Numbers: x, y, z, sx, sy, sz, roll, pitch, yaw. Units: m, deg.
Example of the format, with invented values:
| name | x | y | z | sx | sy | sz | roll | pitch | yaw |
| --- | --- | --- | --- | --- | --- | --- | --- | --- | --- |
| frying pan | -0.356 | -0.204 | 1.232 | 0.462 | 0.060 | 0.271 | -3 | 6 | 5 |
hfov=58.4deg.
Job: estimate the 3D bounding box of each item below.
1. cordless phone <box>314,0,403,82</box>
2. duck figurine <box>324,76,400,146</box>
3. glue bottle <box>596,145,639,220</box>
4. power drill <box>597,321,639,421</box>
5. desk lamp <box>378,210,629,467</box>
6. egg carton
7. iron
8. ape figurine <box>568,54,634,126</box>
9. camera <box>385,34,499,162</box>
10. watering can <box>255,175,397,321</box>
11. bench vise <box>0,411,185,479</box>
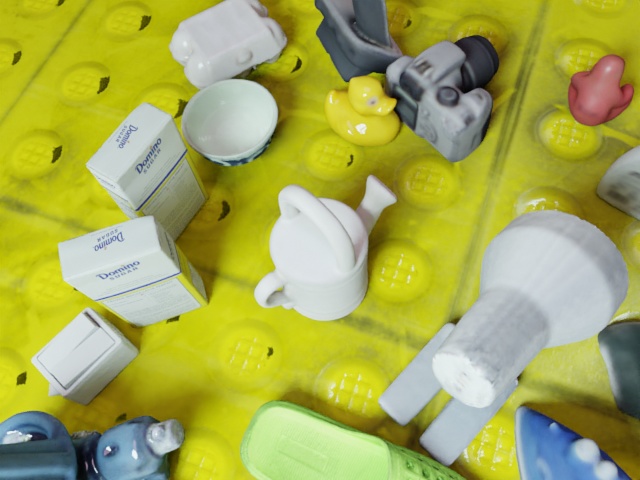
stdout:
| name | x | y | z | sx | sy | sz | roll | pitch | yaw |
| --- | --- | --- | --- | --- | --- | --- | --- | --- | --- |
| cordless phone | 0.048 | -0.314 | 0.741 | 0.094 | 0.185 | 0.147 | -27 | 66 | -9 |
| duck figurine | 0.053 | -0.175 | 0.730 | 0.104 | 0.086 | 0.077 | 26 | 69 | 15 |
| glue bottle | 0.367 | -0.084 | 0.620 | 0.078 | 0.173 | 0.037 | 36 | 72 | 19 |
| power drill | 0.334 | 0.089 | 0.520 | 0.075 | 0.208 | 0.229 | -7 | 64 | 1 |
| desk lamp | 0.160 | 0.095 | 0.525 | 0.117 | 0.214 | 0.203 | 40 | 73 | 20 |
| egg carton | -0.127 | -0.272 | 0.797 | 0.150 | 0.069 | 0.107 | -31 | 67 | -11 |
| iron | 0.259 | 0.250 | 0.486 | 0.119 | 0.141 | 0.258 | -26 | 66 | -9 |
| ape figurine | 0.354 | -0.194 | 0.717 | 0.077 | 0.092 | 0.076 | 38 | 73 | 19 |
| camera | 0.172 | -0.199 | 0.726 | 0.137 | 0.101 | 0.143 | -37 | 68 | -13 |
| watering can | 0.004 | 0.001 | 0.590 | 0.100 | 0.194 | 0.173 | 24 | 68 | 14 |
| bench vise | -0.238 | 0.188 | 0.502 | 0.207 | 0.220 | 0.121 | -34 | 67 | -12 |
